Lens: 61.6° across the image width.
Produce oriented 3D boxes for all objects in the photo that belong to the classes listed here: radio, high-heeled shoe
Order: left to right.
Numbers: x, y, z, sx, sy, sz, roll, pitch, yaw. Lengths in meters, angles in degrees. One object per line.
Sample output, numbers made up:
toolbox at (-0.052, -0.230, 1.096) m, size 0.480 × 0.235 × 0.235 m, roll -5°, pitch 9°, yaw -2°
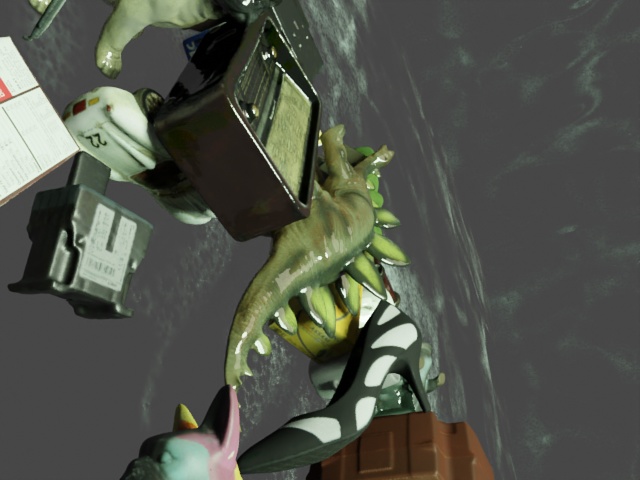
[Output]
radio at (-0.062, -0.118, 0.496) m, size 0.131 × 0.073 × 0.230 m, roll 56°, pitch 22°, yaw -32°
high-heeled shoe at (0.013, 0.148, 0.582) m, size 0.145 × 0.249 × 0.086 m, roll 65°, pitch -29°, yaw 29°

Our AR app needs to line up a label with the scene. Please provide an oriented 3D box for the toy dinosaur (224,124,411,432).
toy dinosaur at (-0.001, -0.002, 0.611) m, size 0.198 × 0.105 × 0.471 m, roll 47°, pitch 44°, yaw -2°

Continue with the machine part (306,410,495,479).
machine part at (0.101, 0.294, 0.638) m, size 0.087 × 0.201 × 0.201 m, roll -80°, pitch 147°, yaw -52°

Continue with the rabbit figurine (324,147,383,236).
rabbit figurine at (0.045, -0.035, 0.861) m, size 0.158 × 0.121 × 0.170 m, roll 74°, pitch 8°, yaw -54°

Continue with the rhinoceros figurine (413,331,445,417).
rhinoceros figurine at (0.157, 0.244, 0.951) m, size 0.073 × 0.112 × 0.190 m, roll 28°, pitch 58°, yaw -25°

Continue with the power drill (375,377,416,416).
power drill at (0.108, 0.281, 0.781) m, size 0.207 × 0.086 × 0.232 m, roll 65°, pitch 14°, yaw -62°

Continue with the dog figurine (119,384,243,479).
dog figurine at (-0.056, 0.225, 0.408) m, size 0.191 × 0.108 × 0.219 m, roll 8°, pitch 62°, yaw -43°

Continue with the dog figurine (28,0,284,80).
dog figurine at (-0.134, -0.243, 0.440) m, size 0.172 × 0.191 × 0.121 m, roll 45°, pitch 36°, yaw -50°

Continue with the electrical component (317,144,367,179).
electrical component at (0.030, -0.097, 0.796) m, size 0.078 × 0.102 × 0.045 m, roll -50°, pitch 154°, yaw -24°

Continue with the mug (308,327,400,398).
mug at (0.041, 0.169, 0.691) m, size 0.080 × 0.107 × 0.110 m, roll 60°, pitch 15°, yaw -20°

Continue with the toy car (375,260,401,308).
toy car at (0.088, 0.041, 0.959) m, size 0.089 × 0.053 × 0.202 m, roll 53°, pitch 11°, yaw -38°

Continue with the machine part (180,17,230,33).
machine part at (-0.154, -0.334, 0.638) m, size 0.179 × 0.056 × 0.179 m, roll -17°, pitch 90°, yaw -70°

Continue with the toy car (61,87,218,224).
toy car at (-0.133, -0.065, 0.479) m, size 0.201 × 0.074 × 0.056 m, roll 39°, pitch 37°, yaw -56°

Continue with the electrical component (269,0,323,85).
electrical component at (-0.051, -0.245, 0.648) m, size 0.134 × 0.058 × 0.115 m, roll 61°, pitch 22°, yaw -27°

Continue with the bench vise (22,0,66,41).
bench vise at (-0.212, -0.178, 0.268) m, size 0.223 × 0.129 × 0.241 m, roll 36°, pitch 25°, yaw -47°

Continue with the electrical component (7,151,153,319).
electrical component at (-0.162, -0.008, 0.384) m, size 0.074 × 0.048 × 0.119 m, roll 46°, pitch 46°, yaw -53°

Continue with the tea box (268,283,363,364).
tea box at (0.001, 0.062, 0.703) m, size 0.098 × 0.068 × 0.170 m, roll 41°, pitch 36°, yaw -26°
